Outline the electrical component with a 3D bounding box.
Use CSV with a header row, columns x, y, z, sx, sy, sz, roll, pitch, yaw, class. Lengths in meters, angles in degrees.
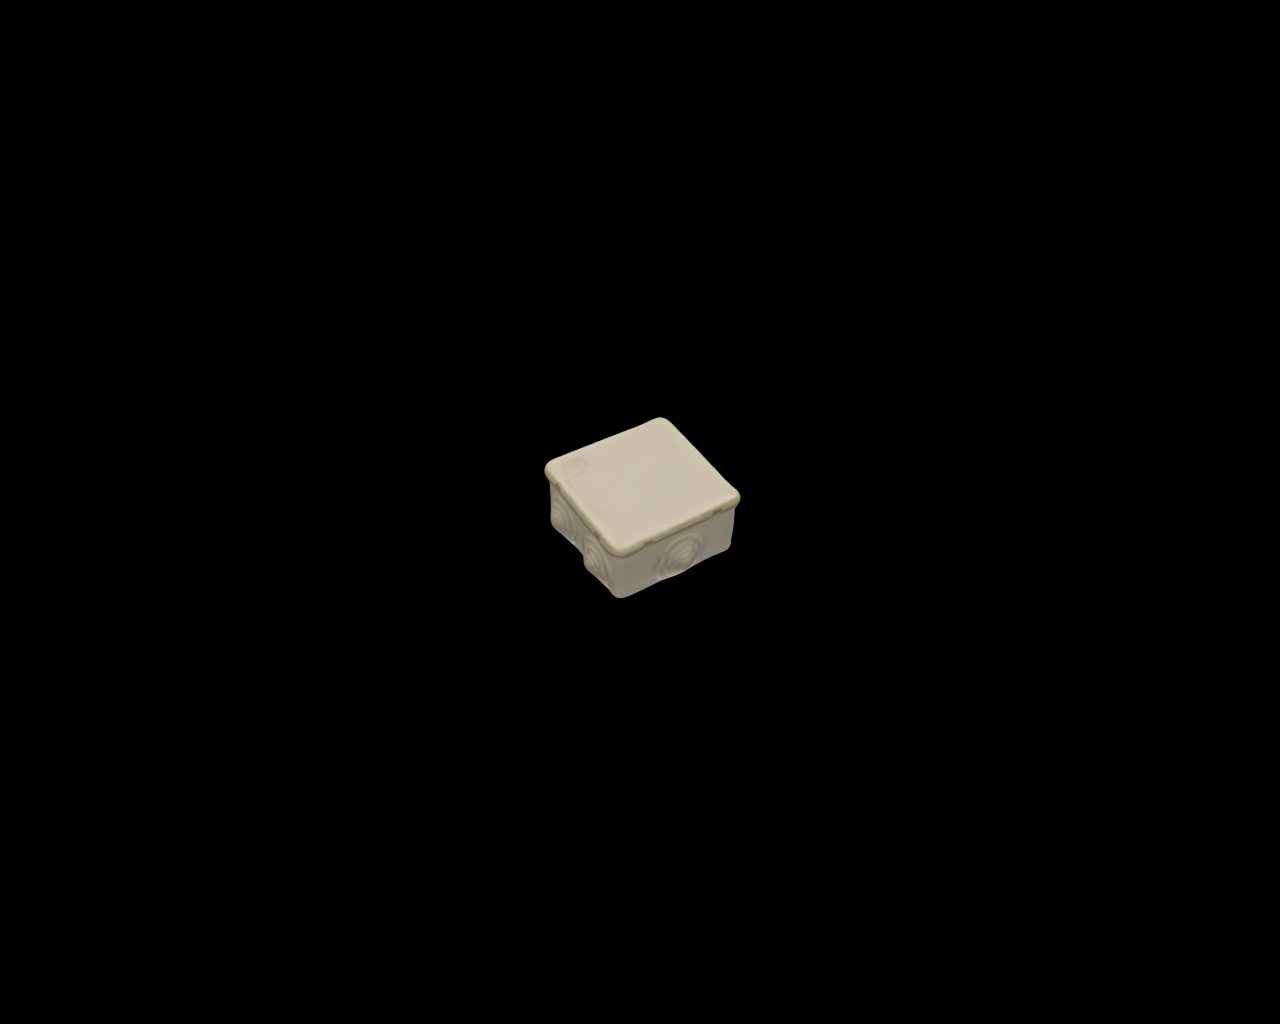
x,y,z,sx,sy,sz,roll,pitch,yaw,class
0.001,-0.003,0.650,0.100,0.048,0.100,-24,50,-22,electrical component
